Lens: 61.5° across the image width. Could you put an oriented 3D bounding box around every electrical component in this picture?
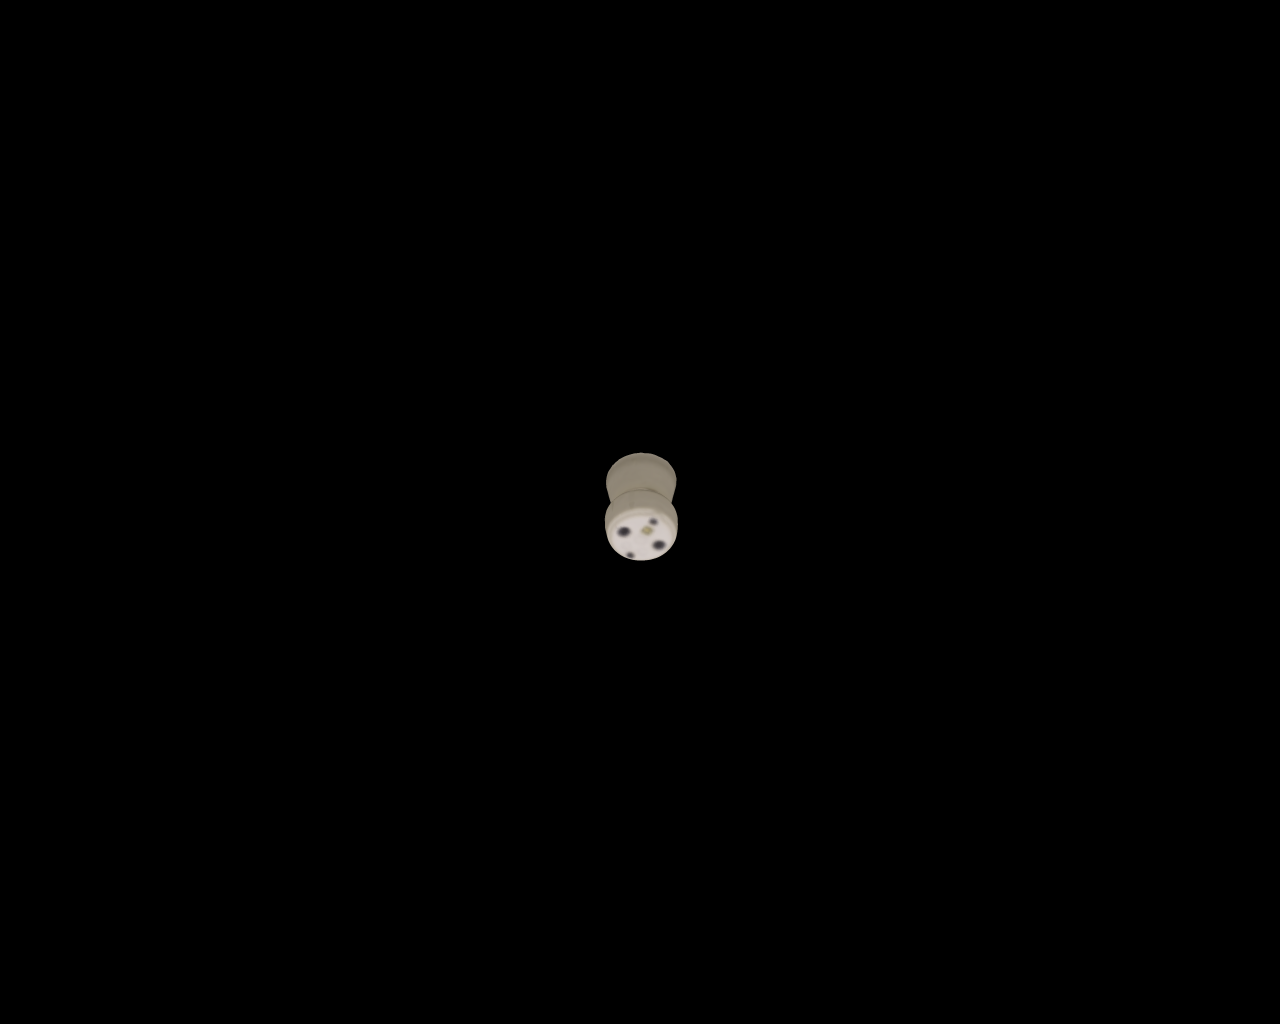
[{"bbox_3d":[0.001,-0.003,0.650,0.045,0.044,0.055,0,41,0],"label":"electrical component"}]
